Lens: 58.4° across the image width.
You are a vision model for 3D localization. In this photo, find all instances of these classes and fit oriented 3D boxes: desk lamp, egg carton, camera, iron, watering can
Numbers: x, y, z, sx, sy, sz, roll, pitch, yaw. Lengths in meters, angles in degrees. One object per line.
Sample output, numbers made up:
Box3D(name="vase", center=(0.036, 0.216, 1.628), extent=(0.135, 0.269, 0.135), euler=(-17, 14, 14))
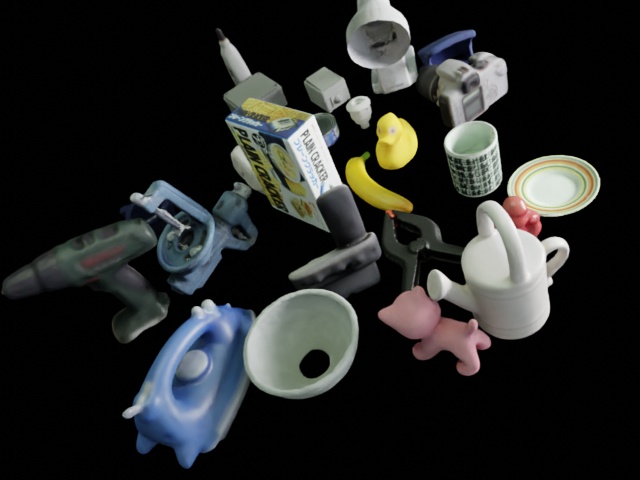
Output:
Box3D(name="desk lamp", center=(0.123, -0.402, 1.150), extent=(0.117, 0.214, 0.203), euler=(-12, 46, 14))
Box3D(name="egg carton", center=(-0.110, -0.152, 1.128), extent=(0.107, 0.070, 0.149), euler=(-36, 45, -10))
Box3D(name="camera", center=(0.255, -0.300, 1.076), extent=(0.143, 0.101, 0.136), euler=(-38, 45, -12))
Box3D(name="iron", center=(-0.176, 0.172, 0.806), extent=(0.118, 0.142, 0.258), euler=(4, 52, 28))
Box3D(name="watering can", center=(0.222, 0.037, 0.712), extent=(0.173, 0.195, 0.100), euler=(-38, 45, -12))

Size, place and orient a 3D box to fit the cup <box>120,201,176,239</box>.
Box3D(name="cup", center=(-0.318, -0.031, 1.092), extent=(0.117, 0.095, 0.092), euler=(2, 51, 26))

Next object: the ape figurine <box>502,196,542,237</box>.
Box3D(name="ape figurine", center=(0.278, -0.024, 0.816), extent=(0.078, 0.092, 0.076), euler=(-28, 44, -1))

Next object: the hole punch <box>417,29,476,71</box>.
Box3D(name="hole punch", center=(0.255, -0.385, 1.161), extent=(0.108, 0.091, 0.101), euler=(-25, 44, 1))

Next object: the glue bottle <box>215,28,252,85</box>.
Box3D(name="glue bottle", center=(-0.203, -0.419, 1.343), extent=(0.037, 0.174, 0.078), euler=(-37, 45, -10))

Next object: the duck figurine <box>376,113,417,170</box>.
Box3D(name="duck figurine", center=(0.133, -0.192, 1.042), extent=(0.077, 0.086, 0.105), euler=(6, 52, 29))

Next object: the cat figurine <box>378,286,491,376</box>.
Box3D(name="cat figurine", center=(0.146, 0.107, 0.736), extent=(0.127, 0.118, 0.067), euler=(10, 55, 32))

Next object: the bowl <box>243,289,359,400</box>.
Box3D(name="bowl", center=(-0.017, 0.154, 0.798), extent=(0.167, 0.075, 0.167), euler=(-13, 46, 14))

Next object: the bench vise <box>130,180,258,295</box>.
Box3D(name="bench vise", center=(-0.215, -0.040, 0.963), extent=(0.121, 0.220, 0.208), euler=(9, 54, 31))

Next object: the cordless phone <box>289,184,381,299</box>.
Box3D(name="cordless phone", center=(0.008, 0.003, 0.847), extent=(0.147, 0.185, 0.094), euler=(-30, 44, -3))

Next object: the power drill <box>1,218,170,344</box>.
Box3D(name="power drill", center=(-0.349, 0.073, 0.928), extent=(0.230, 0.209, 0.075), euler=(-36, 45, -10))
